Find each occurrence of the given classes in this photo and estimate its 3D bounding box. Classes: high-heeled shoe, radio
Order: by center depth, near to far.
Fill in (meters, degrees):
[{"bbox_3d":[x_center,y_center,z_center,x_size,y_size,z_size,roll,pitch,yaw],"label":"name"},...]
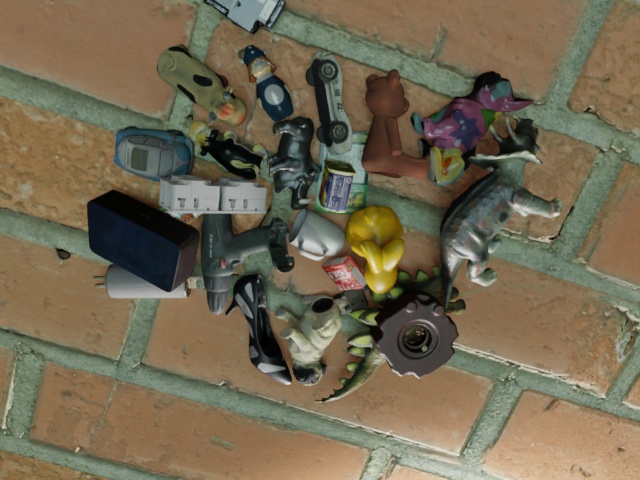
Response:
[{"bbox_3d":[-0.363,0.002,1.096,0.230,0.073,0.131,25,124,15],"label":"radio"},{"bbox_3d":[-0.111,0.194,1.190,0.249,0.086,0.145,47,118,3],"label":"high-heeled shoe"}]

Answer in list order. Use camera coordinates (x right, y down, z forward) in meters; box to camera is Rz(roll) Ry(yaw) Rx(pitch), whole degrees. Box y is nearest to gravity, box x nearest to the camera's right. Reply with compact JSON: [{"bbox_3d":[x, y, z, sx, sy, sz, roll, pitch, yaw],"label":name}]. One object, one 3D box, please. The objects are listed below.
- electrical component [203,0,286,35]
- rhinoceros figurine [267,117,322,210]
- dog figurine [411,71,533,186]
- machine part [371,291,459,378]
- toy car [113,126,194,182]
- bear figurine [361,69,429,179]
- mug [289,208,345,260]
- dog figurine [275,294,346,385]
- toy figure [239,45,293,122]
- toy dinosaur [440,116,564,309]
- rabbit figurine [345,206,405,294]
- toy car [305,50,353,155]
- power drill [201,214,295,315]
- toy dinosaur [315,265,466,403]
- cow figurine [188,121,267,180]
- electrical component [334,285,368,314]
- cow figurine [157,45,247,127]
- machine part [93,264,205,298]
[{"bbox_3d":[-0.135,-0.456,1.007,0.134,0.058,0.115,32,107,-11],"label":"electrical component"},{"bbox_3d":[-0.052,-0.156,1.101,0.112,0.073,0.190,0,106,-12],"label":"rhinoceros figurine"},{"bbox_3d":[0.305,-0.222,1.064,0.219,0.108,0.191,-18,106,2],"label":"dog figurine"},{"bbox_3d":[0.198,0.198,1.113,0.179,0.056,0.179,-1,103,-5],"label":"machine part"},{"bbox_3d":[-0.340,-0.170,1.074,0.162,0.103,0.109,12,106,-6],"label":"toy car"},{"bbox_3d":[0.143,-0.224,1.058,0.132,0.120,0.195,7,90,-30],"label":"bear figurine"},{"bbox_3d":[-0.002,-0.003,1.131,0.107,0.110,0.080,22,130,-17],"label":"mug"},{"bbox_3d":[-0.001,0.231,1.220,0.172,0.121,0.190,-17,122,8],"label":"dog figurine"},{"bbox_3d":[-0.103,-0.311,1.056,0.064,0.058,0.154,-36,107,-30],"label":"toy figure"},{"bbox_3d":[0.307,-0.044,1.030,0.192,0.131,0.404,30,107,-14],"label":"toy dinosaur"},{"bbox_3d":[0.125,0.022,1.092,0.122,0.162,0.173,-3,83,-6],"label":"rabbit figurine"},{"bbox_3d":[0.020,-0.266,1.051,0.056,0.074,0.201,-15,101,-22],"label":"toy car"},{"bbox_3d":[-0.158,0.039,1.118,0.207,0.086,0.232,-6,92,32],"label":"power drill"},{"bbox_3d":[0.164,0.199,1.193,0.198,0.105,0.471,29,98,-11],"label":"toy dinosaur"},{"bbox_3d":[-0.192,-0.177,1.075,0.167,0.098,0.068,25,112,-8],"label":"cow figurine"},{"bbox_3d":[0.082,0.131,1.216,0.094,0.021,0.063,-22,107,5],"label":"electrical component"},{"bbox_3d":[-0.221,-0.290,1.023,0.195,0.127,0.085,37,107,-9],"label":"cow figurine"},{"bbox_3d":[-0.370,0.088,1.169,0.243,0.079,0.079,0,108,0],"label":"machine part"}]
